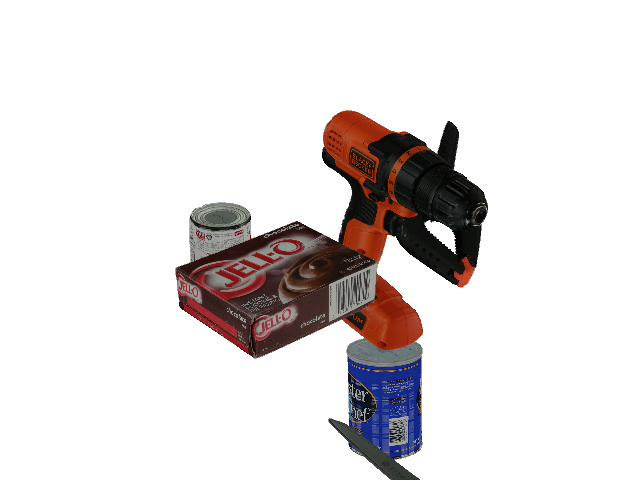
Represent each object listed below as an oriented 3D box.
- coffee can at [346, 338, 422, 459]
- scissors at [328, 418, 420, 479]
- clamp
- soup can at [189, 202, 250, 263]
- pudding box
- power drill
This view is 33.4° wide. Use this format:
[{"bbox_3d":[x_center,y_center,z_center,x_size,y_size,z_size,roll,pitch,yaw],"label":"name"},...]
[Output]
[{"bbox_3d":[0.088,0.213,1.456,0.103,0.140,0.103,-2,14,0],"label":"coffee can"},{"bbox_3d":[0.085,0.140,0.539,0.096,0.016,0.202,-3,25,-23],"label":"scissors"},{"bbox_3d":[0.100,-0.041,1.129,0.164,0.210,0.036,-7,-35,-16],"label":"clamp"},{"bbox_3d":[-0.110,0.017,1.178,0.068,0.102,0.068,1,26,-1],"label":"soup can"},{"bbox_3d":[-0.030,0.031,0.743,0.113,0.039,0.090,-20,33,-36],"label":"pudding box"},{"bbox_3d":[0.064,-0.001,0.928,0.057,0.188,0.185,-14,36,-33],"label":"power drill"}]
